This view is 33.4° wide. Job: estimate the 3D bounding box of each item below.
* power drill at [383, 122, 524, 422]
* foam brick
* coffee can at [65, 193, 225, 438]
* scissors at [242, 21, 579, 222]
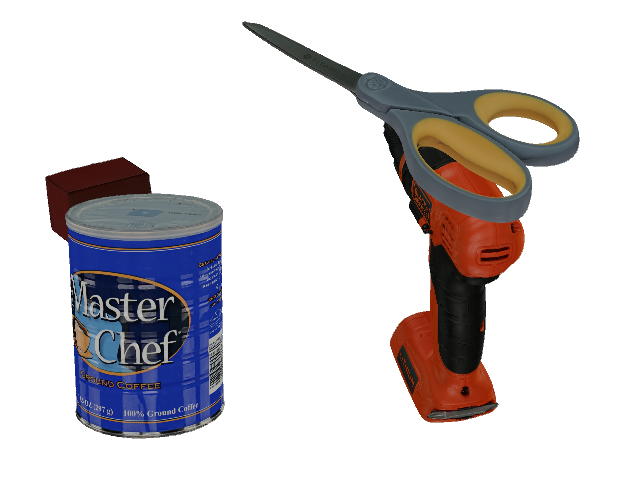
[{"bbox_3d":[0.081,0.015,0.735,0.057,0.188,0.184,-8,34,-8],"label":"power drill"},{"bbox_3d":[-0.194,-0.035,0.938,0.078,0.053,0.051,-19,31,-30],"label":"foam brick"},{"bbox_3d":[-0.116,0.047,0.719,0.103,0.140,0.103,1,15,0],"label":"coffee can"},{"bbox_3d":[0.049,-0.077,0.544,0.096,0.016,0.202,-22,47,-22],"label":"scissors"}]
